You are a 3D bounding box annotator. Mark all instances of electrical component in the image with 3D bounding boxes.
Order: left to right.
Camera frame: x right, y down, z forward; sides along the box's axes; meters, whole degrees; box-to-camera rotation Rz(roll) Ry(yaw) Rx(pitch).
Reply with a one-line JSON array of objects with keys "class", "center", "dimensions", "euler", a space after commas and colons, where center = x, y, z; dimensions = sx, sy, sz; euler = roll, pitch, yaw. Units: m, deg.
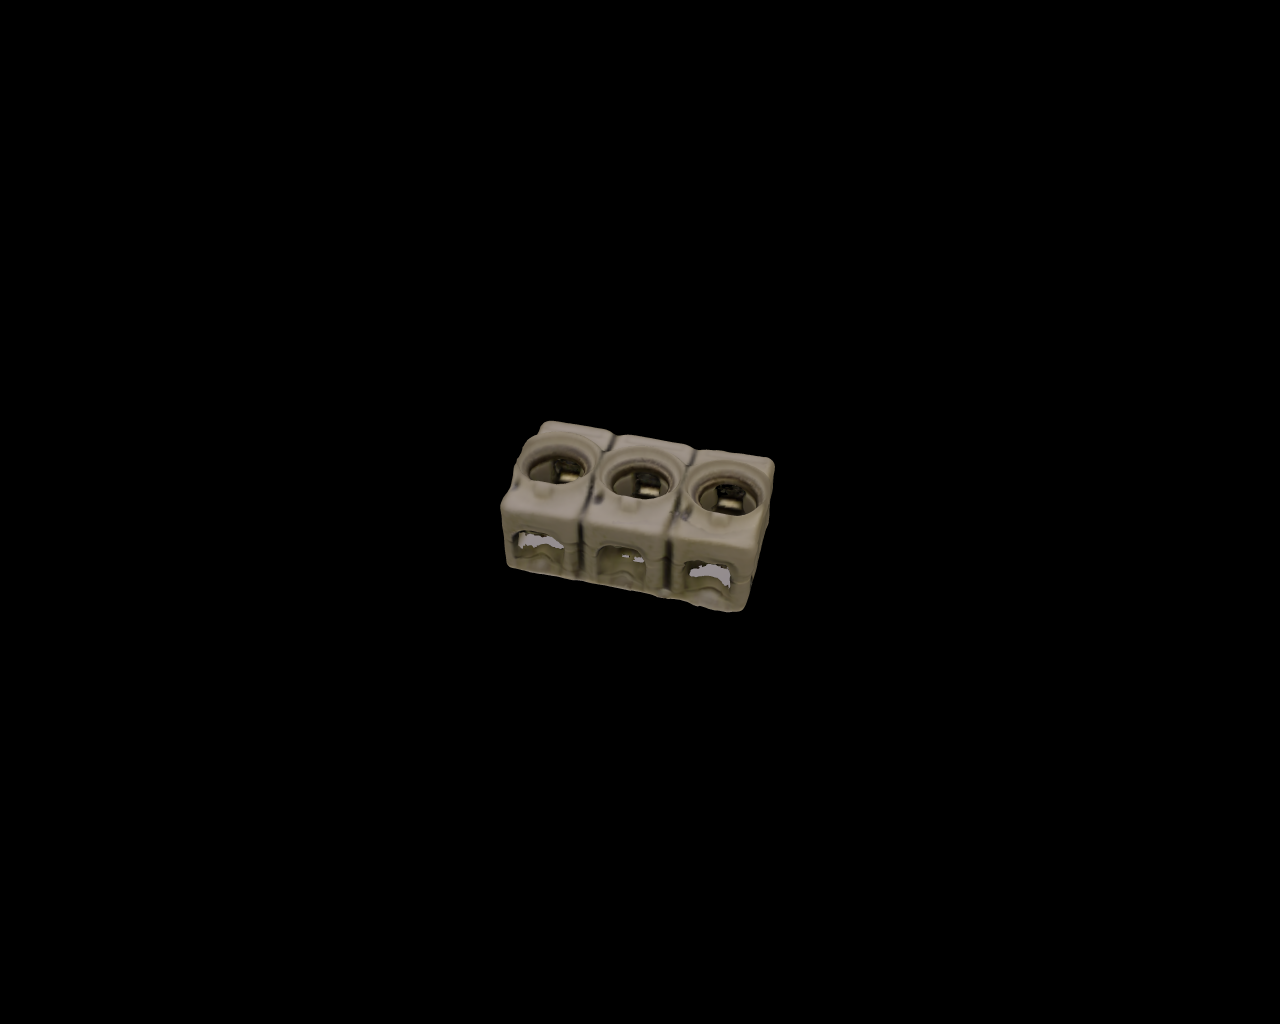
[{"class": "electrical component", "center": [0.001, -0.003, 0.650], "dimensions": [0.150, 0.061, 0.090], "euler": [10, 43, 11]}]
